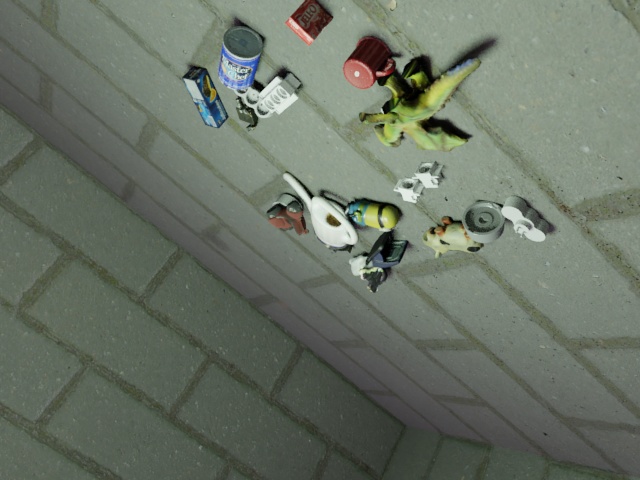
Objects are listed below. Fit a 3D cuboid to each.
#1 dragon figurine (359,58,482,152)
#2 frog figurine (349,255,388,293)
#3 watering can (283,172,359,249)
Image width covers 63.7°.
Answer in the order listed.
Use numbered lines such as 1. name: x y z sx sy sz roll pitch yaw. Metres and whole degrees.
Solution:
1. dragon figurine: 0.253 -0.290 1.201 0.240 0.124 0.409 29 163 -34
2. frog figurine: 0.185 0.107 1.969 0.136 0.122 0.162 36 -168 -23
3. watering can: 0.006 -0.091 1.814 0.351 0.105 0.220 41 161 21
